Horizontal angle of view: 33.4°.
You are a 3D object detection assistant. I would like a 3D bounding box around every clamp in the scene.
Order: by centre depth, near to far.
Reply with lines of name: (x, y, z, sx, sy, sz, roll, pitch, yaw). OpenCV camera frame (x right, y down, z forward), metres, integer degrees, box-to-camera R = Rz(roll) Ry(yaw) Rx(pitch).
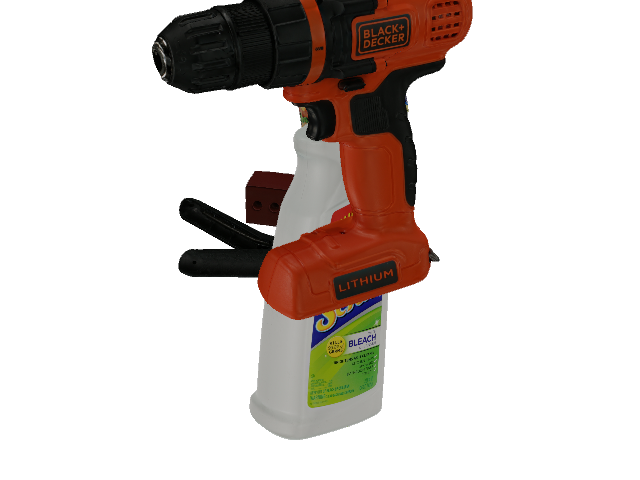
clamp: (-0.048, 0.021, 1.057, 0.210, 0.036, 0.164, 19, 19, -6)

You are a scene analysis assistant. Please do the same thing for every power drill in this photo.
power drill: (0.000, -0.051, 0.596, 0.184, 0.188, 0.057, -15, 33, -24)

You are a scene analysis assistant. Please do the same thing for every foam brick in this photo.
foam brick: (-0.052, -0.052, 1.346, 0.078, 0.053, 0.051, 6, 28, 10)

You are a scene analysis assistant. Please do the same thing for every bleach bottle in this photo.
bleach bottle: (0.003, 0.012, 0.772, 0.102, 0.251, 0.068, -10, 21, -35)

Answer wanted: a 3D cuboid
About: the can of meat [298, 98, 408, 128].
can of meat: (0.022, -0.137, 0.884, 0.057, 0.084, 0.102, -6, -4, -42)
